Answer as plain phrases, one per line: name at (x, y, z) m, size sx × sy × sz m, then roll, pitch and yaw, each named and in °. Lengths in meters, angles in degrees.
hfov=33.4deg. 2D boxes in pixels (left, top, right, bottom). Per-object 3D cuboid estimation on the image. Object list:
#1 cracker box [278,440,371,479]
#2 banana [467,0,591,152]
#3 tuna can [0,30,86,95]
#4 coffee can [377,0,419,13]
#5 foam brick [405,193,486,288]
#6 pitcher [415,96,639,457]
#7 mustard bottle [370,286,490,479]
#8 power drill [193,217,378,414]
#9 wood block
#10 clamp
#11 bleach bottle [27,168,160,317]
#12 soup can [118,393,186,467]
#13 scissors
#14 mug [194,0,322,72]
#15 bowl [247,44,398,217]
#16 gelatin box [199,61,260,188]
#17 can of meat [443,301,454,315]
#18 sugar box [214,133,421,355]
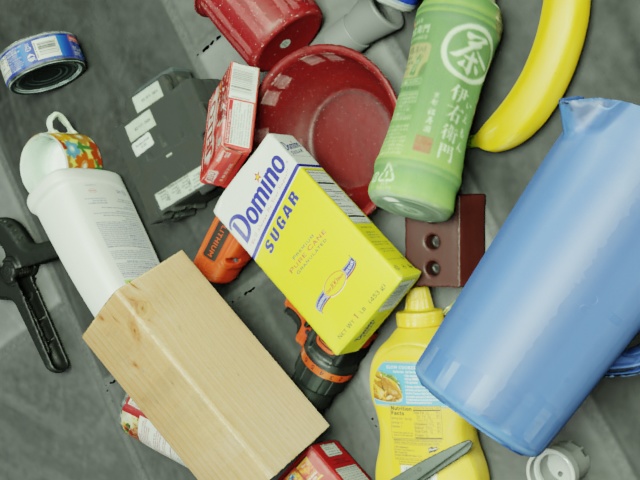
cracker box at (0.020, 0.312, 0.950) m, size 0.214 × 0.072 × 0.164 m, roll 47°, pitch 106°, yaw 21°
banana at (0.171, -0.145, 0.843) m, size 0.070 × 0.037 × 0.198 m, roll 36°, pitch 112°, yaw 25°
tuna can at (-0.289, -0.183, 1.111) m, size 0.086 × 0.086 × 0.034 m, roll -25°, pitch 83°, yaw 32°
coffee can at (0.069, -0.271, 0.860) m, size 0.103 × 0.102 × 0.140 m, roll 43°, pitch 115°, yaw 23°
foam brick at (0.105, 0.000, 0.890) m, size 0.053 × 0.051 × 0.078 m, roll 1°, pitch 95°, yaw 33°
pitcher at (0.185, 0.033, 0.756) m, size 0.149 × 0.144 × 0.243 m, roll 35°, pitch 91°, yaw 26°
mustard bottle at (0.090, 0.135, 0.907) m, size 0.096 × 0.058 × 0.191 m, roll -3°, pitch 93°, yaw 31°
power drill at (-0.032, 0.056, 0.984) m, size 0.188 × 0.057 × 0.185 m, roll 40°, pitch 117°, yaw 22°
wood block at (-0.103, 0.126, 0.949) m, size 0.206 × 0.090 × 0.090 m, roll 49°, pitch 135°, yaw 6°
clamp at (-0.327, 0.026, 1.182) m, size 0.210 × 0.036 × 0.165 m, roll 35°, pitch 112°, yaw 27°
bleach bottle at (-0.195, 0.048, 1.050) m, size 0.068 × 0.102 × 0.251 m, roll -41°, pitch 67°, yaw 31°
soup can at (-0.139, 0.181, 1.055) m, size 0.102 × 0.068 × 0.068 m, roll 21°, pitch 105°, yaw 30°
scissors at (0.048, 0.236, 0.891) m, size 0.202 × 0.016 × 0.096 m, roll -20°, pitch 81°, yaw 24°
mug at (-0.046, -0.212, 0.945) m, size 0.081 × 0.093 × 0.117 m, roll 51°, pitch 132°, yaw 13°
bowl at (0.014, -0.090, 0.939) m, size 0.162 × 0.055 × 0.162 m, roll 3°, pitch 96°, yaw 33°
gelatin box at (-0.081, -0.101, 0.944) m, size 0.073 × 0.030 × 0.089 m, roll 134°, pitch 145°, yaw -59°
can of meat at (0.164, 0.061, 0.855) m, size 0.102 × 0.057 × 0.084 m, roll -43°, pitch 74°, yaw 28°
sugar box at (-0.006, 0.001, 0.897) m, size 0.176 × 0.048 × 0.093 m, roll 46°, pitch 113°, yaw 20°
